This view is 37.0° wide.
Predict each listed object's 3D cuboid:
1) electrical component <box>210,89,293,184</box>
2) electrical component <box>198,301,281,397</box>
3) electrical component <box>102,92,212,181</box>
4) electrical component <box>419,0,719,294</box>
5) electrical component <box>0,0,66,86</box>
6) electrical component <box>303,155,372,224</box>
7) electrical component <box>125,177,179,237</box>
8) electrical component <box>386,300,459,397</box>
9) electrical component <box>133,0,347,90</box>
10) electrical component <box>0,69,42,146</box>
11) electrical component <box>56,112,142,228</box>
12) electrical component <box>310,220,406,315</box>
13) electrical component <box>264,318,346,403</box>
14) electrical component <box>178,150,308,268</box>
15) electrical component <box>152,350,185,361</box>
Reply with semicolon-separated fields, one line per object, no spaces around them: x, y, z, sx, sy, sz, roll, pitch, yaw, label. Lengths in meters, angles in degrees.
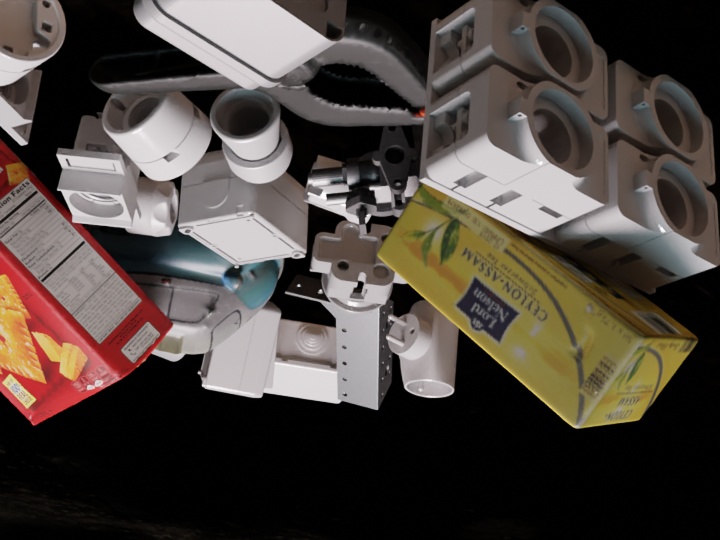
-0.069;-0.087;0.694;0.045;0.045;0.055;2;155;8;electrical component
-0.103;0.059;0.956;0.061;0.096;0.062;12;-177;-13;electrical component
-0.131;-0.093;0.686;0.055;0.055;0.047;-8;147;27;electrical component
0.127;-0.072;0.612;0.186;0.105;0.060;23;149;-31;electrical component
-0.204;-0.136;0.613;0.055;0.055;0.047;24;152;-33;electrical component
-0.012;-0.057;0.752;0.046;0.040;0.040;18;152;-10;electrical component
-0.168;-0.048;0.798;0.062;0.043;0.043;6;154;4;electrical component
0.051;0.062;0.939;0.079;0.077;0.044;28;147;-37;electrical component
-0.050;-0.148;0.485;0.078;0.113;0.057;27;144;-37;electrical component
-0.240;-0.114;0.667;0.064;0.042;0.081;-12;146;17;electrical component
-0.174;-0.068;0.734;0.042;0.063;0.081;5;155;1;electrical component
0.000;0.000;0.845;0.078;0.058;0.057;8;151;-4;electrical component
-0.053;0.088;1.047;0.100;0.048;0.099;9;154;-7;electrical component
-0.079;-0.045;0.772;0.062;0.061;0.096;-9;157;23;electrical component
-0.197;0.059;1.029;0.078;0.040;0.040;27;147;-36;electrical component
